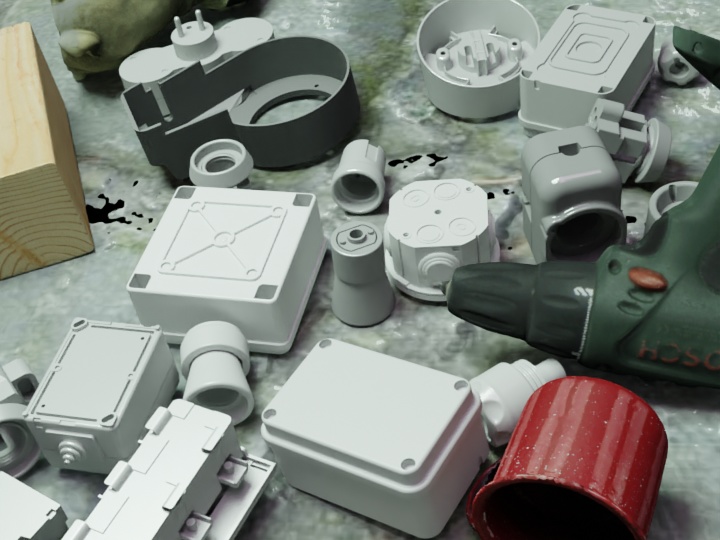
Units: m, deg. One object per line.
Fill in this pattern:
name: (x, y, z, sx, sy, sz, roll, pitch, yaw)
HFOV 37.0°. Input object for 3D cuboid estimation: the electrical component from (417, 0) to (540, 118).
electrical component: (0.097, -0.172, 0.876, 0.099, 0.064, 0.099, -5, 45, 5)

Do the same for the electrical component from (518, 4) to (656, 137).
electrical component: (0.179, -0.151, 0.845, 0.078, 0.057, 0.113, 17, 51, 25)

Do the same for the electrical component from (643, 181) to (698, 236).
electrical component: (0.218, -0.026, 0.719, 0.055, 0.047, 0.055, -5, 45, 5)

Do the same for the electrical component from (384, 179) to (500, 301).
electrical component: (0.056, -0.022, 0.742, 0.080, 0.051, 0.080, -5, 45, 5)

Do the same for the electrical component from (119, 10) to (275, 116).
electrical component: (-0.141, -0.189, 0.930, 0.138, 0.073, 0.052, -21, 45, -10)

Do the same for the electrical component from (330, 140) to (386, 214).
electrical component: (0.000, -0.071, 0.811, 0.040, 0.040, 0.046, -1, 40, 10)

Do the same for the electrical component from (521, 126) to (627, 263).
electrical component: (0.141, -0.038, 0.711, 0.054, 0.095, 0.059, -12, 44, -1)

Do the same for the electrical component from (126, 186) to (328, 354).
electrical component: (-0.089, -0.002, 0.744, 0.109, 0.056, 0.108, 4, 46, 15)

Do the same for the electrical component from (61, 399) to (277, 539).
electrical component: (-0.112, 0.138, 0.603, 0.079, 0.063, 0.121, 15, 49, 23)

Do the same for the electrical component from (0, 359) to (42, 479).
electrical component: (-0.232, 0.097, 0.670, 0.078, 0.058, 0.057, -30, 45, -20)

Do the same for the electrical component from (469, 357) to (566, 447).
electrical component: (0.095, 0.074, 0.644, 0.062, 0.043, 0.043, -28, 47, -19)

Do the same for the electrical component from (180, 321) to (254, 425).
electrical component: (-0.092, 0.066, 0.684, 0.045, 0.045, 0.055, -11, 44, -1)

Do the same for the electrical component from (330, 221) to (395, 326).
electrical component: (0.000, 0.000, 0.720, 0.044, 0.065, 0.044, -3, 44, 3)

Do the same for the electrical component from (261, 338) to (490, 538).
electrical component: (0.009, 0.094, 0.620, 0.113, 0.057, 0.078, 14, 49, 32)

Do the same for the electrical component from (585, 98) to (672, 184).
electrical component: (0.192, -0.090, 0.782, 0.055, 0.066, 0.048, 13, 46, -4)

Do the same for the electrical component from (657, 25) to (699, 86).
electrical component: (0.262, -0.179, 0.875, 0.035, 0.035, 0.061, 7, 44, 17)

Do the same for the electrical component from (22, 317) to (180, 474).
electrical component: (-0.159, 0.086, 0.665, 0.062, 0.061, 0.096, 4, 46, 15)

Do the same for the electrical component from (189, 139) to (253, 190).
electrical component: (-0.101, -0.064, 0.809, 0.048, 0.055, 0.066, -20, 45, -10)
